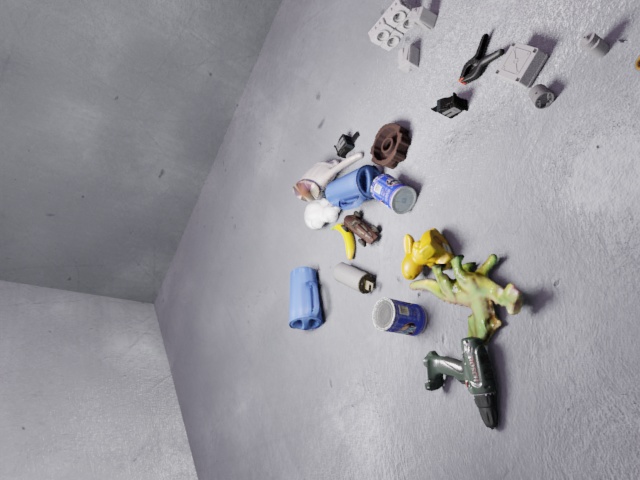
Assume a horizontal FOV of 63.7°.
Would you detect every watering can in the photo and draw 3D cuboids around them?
[{"bbox_3d":[0.017,-0.271,2.173,0.345,0.103,0.228,-13,31,51],"label":"watering can"}]

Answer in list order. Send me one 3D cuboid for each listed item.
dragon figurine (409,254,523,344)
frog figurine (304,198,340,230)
[{"bbox_3d":[0.408,0.178,1.453,0.404,0.122,0.247,-38,55,54],"label":"dragon figurine"},{"bbox_3d":[0.007,-0.108,2.144,0.139,0.122,0.159,-59,19,-14],"label":"frog figurine"}]
